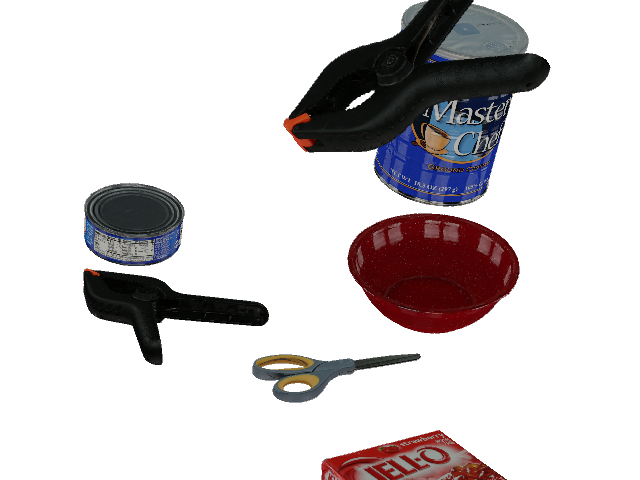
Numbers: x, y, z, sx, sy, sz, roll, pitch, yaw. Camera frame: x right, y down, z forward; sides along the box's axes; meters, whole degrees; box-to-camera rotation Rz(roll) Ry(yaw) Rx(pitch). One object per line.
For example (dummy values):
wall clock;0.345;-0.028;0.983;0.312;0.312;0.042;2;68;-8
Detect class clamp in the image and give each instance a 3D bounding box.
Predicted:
clamp;0.060;-0.102;0.684;0.171;0.120;0.039;-37;-48;7
clamp;-0.182;0.073;1.113;0.210;0.036;0.164;15;20;29

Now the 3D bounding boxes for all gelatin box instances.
gelatin box;0.055;0.143;0.603;0.089;0.030;0.073;-6;22;-33

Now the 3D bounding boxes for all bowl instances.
bowl;0.106;0.039;1.018;0.162;0.055;0.162;0;35;0

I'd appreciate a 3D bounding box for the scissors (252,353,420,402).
scissors;0.024;0.153;1.206;0.201;0.016;0.096;1;24;-8

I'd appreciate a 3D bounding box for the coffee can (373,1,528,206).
coffee can;0.106;-0.115;0.892;0.102;0.140;0.103;6;36;-5

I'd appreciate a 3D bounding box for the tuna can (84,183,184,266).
tuna can;-0.162;-0.014;0.928;0.086;0.034;0.086;7;32;-5
